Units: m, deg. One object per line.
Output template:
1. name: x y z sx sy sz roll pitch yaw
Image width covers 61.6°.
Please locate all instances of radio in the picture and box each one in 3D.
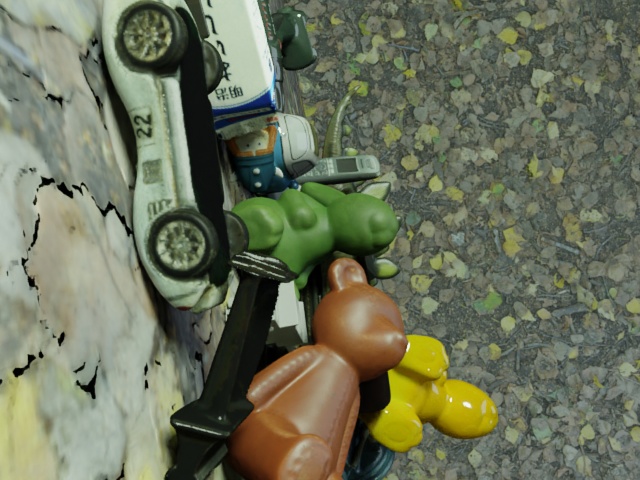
1. radio: -0.002 0.089 0.607 0.230 0.131 0.073 -94 172 -58

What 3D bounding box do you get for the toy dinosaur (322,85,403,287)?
1. toy dinosaur: 0.038 -0.025 0.944 0.105 0.199 0.470 -152 -127 -68

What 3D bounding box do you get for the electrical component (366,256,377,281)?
1. electrical component: 0.010 0.038 0.750 0.134 0.115 0.058 45 24 -29

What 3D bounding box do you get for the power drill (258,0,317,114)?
1. power drill: -0.077 -0.320 0.904 0.207 0.086 0.231 -39 115 -59

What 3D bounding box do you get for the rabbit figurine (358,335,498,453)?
1. rabbit figurine: 0.120 0.191 0.633 0.162 0.173 0.122 146 -39 -65

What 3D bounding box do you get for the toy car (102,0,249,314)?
1. toy car: -0.087 -0.055 0.329 0.073 0.056 0.201 -19 102 -80

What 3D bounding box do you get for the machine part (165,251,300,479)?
1. machine part: -0.052 0.075 0.320 0.084 0.039 0.139 47 60 -74

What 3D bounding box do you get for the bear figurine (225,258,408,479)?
1. bear figurine: 0.022 0.113 0.414 0.132 0.196 0.120 2 -46 53

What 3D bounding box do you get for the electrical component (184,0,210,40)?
1. electrical component: -0.114 -0.172 0.393 0.078 0.045 0.102 34 -39 53

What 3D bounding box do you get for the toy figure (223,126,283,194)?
1. toy figure: -0.080 -0.127 0.575 0.057 0.064 0.154 17 60 -69

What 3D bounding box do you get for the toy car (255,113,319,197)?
1. toy car: -0.054 -0.120 0.684 0.161 0.103 0.109 56 22 -85

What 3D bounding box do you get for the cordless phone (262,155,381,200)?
1. cordless phone: 0.007 -0.070 0.807 0.088 0.184 0.147 81 1 -46

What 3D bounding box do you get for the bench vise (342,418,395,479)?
1. bench vise: 0.035 0.302 0.662 0.224 0.129 0.240 -85 159 -70

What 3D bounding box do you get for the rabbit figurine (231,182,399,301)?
1. rabbit figurine: -0.001 -0.002 0.582 0.159 0.170 0.121 -84 163 -74
